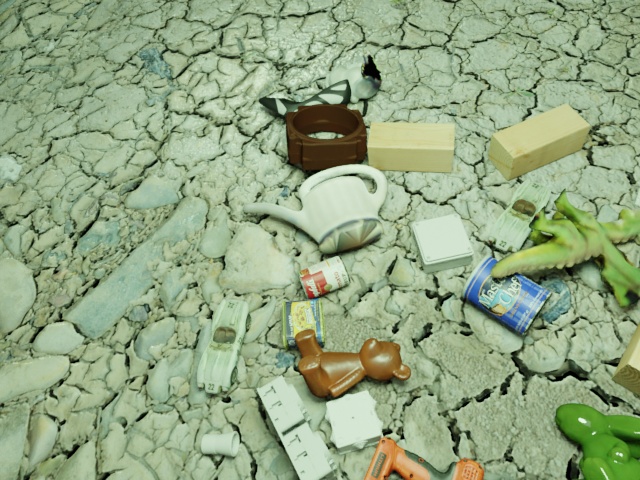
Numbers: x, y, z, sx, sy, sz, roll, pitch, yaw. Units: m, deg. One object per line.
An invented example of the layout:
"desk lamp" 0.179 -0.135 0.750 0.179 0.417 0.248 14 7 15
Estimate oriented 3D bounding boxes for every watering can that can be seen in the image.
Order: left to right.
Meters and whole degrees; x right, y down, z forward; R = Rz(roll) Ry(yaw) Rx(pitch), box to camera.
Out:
"watering can" 0.004 -0.061 1.204 0.348 0.102 0.229 -20 57 -2

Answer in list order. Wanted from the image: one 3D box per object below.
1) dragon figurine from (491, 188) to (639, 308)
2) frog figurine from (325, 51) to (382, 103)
"dragon figurine" 0.537 0.032 1.033 0.245 0.119 0.416 40 58 23
"frog figurine" 0.092 -0.448 1.471 0.158 0.121 0.140 -22 56 39
